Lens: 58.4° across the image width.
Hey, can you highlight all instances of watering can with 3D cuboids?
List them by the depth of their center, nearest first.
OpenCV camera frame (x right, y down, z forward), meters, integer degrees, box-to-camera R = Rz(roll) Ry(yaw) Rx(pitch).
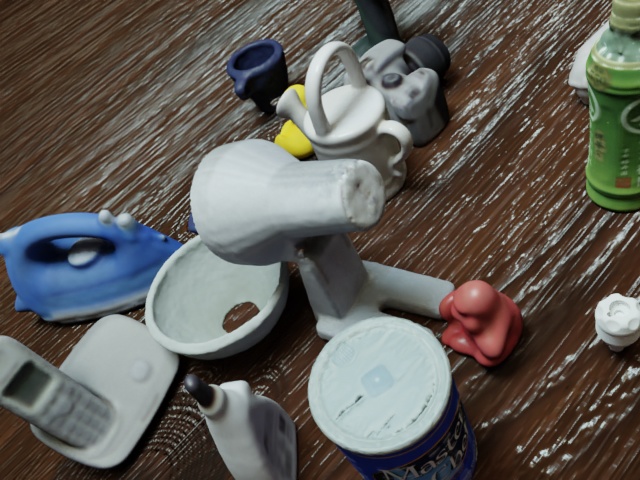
[{"bbox_3d":[0.025,-0.137,0.668,0.172,0.195,0.101,-2,51,23],"label":"watering can"}]

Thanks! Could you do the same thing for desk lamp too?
[{"bbox_3d":[0.005,0.002,0.542,0.202,0.214,0.118,12,57,32],"label":"desk lamp"}]

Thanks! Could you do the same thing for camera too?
[{"bbox_3d":[0.118,-0.218,0.763,0.137,0.101,0.142,-41,47,-13],"label":"camera"}]

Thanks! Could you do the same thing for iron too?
[{"bbox_3d":[-0.284,0.012,0.716,0.257,0.142,0.118,-12,47,15],"label":"iron"}]

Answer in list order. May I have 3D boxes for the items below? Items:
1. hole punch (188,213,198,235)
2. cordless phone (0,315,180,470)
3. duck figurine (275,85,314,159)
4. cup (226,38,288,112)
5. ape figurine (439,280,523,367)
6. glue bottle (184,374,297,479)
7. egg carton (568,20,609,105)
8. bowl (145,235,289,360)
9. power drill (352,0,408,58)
[{"bbox_3d":[-0.107,-0.039,0.715,0.108,0.091,0.101,7,55,29],"label":"hole punch"},{"bbox_3d":[-0.236,0.126,0.563,0.093,0.185,0.148,6,54,29],"label":"cordless phone"},{"bbox_3d":[-0.028,-0.172,0.799,0.077,0.086,0.105,29,67,39],"label":"duck figurine"},{"bbox_3d":[-0.088,-0.235,0.876,0.091,0.095,0.118,1,52,25],"label":"cup"},{"bbox_3d":[0.141,0.067,0.509,0.076,0.092,0.077,-19,46,8],"label":"ape figurine"},{"bbox_3d":[-0.065,0.153,0.470,0.037,0.174,0.078,-13,47,14],"label":"glue bottle"},{"bbox_3d":[0.369,-0.215,0.667,0.150,0.070,0.107,-44,48,-15],"label":"egg carton"},{"bbox_3d":[-0.102,0.067,0.632,0.167,0.075,0.167,-13,47,14],"label":"bowl"},{"bbox_3d":[0.059,-0.362,0.840,0.076,0.209,0.228,-40,47,-12],"label":"power drill"}]
